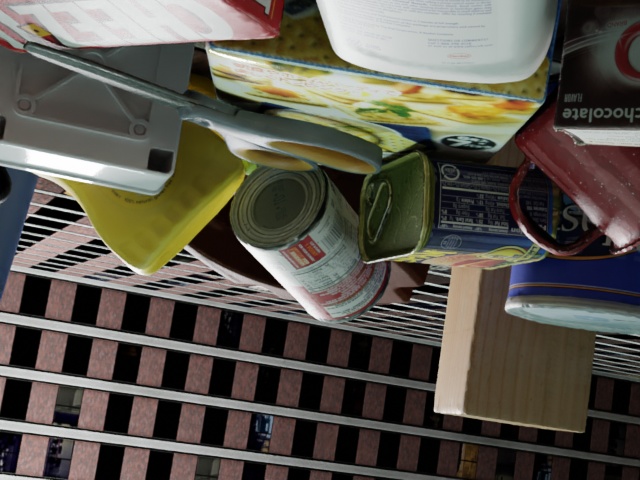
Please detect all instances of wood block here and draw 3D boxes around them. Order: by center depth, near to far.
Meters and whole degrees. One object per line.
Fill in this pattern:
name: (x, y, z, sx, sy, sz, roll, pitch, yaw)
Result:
wood block: (0.149, 0.032, 0.789, 0.090, 0.206, 0.091, 10, 171, -7)

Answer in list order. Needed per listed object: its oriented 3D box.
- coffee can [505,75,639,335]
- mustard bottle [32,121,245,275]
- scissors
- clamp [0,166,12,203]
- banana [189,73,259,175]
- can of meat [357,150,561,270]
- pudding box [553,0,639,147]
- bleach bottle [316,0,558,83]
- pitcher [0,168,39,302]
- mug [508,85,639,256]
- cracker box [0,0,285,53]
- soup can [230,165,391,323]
coffee can: (0.172, -0.019, 0.650, 0.103, 0.140, 0.103, 8, 171, 1)
mustard bottle: (-0.144, -0.074, 0.662, 0.191, 0.096, 0.058, 43, 175, 6)
scissors: (-0.063, -0.064, 0.564, 0.201, 0.016, 0.096, 14, 171, -23)
clamp: (-0.237, -0.105, 0.655, 0.039, 0.120, 0.172, -24, -139, -16)
banana: (-0.123, -0.096, 0.718, 0.198, 0.037, 0.069, 15, -149, 6)
can of meat: (0.078, -0.014, 0.617, 0.083, 0.057, 0.102, 5, 173, -17)
pudding box: (0.155, -0.082, 0.422, 0.114, 0.090, 0.039, 3, 171, 34)
bleach bottle: (0.037, -0.127, 0.349, 0.102, 0.068, 0.251, 6, 169, 8)
pitcher: (-0.288, -0.016, 0.783, 0.144, 0.243, 0.149, 16, 164, -22)
mug: (0.148, -0.045, 0.554, 0.081, 0.117, 0.093, 44, -168, 1)
cracker box: (-0.131, -0.137, 0.407, 0.164, 0.072, 0.213, 4, 171, 30)
soup can: (-0.004, 0.001, 0.675, 0.069, 0.068, 0.102, 4, 153, 30)
